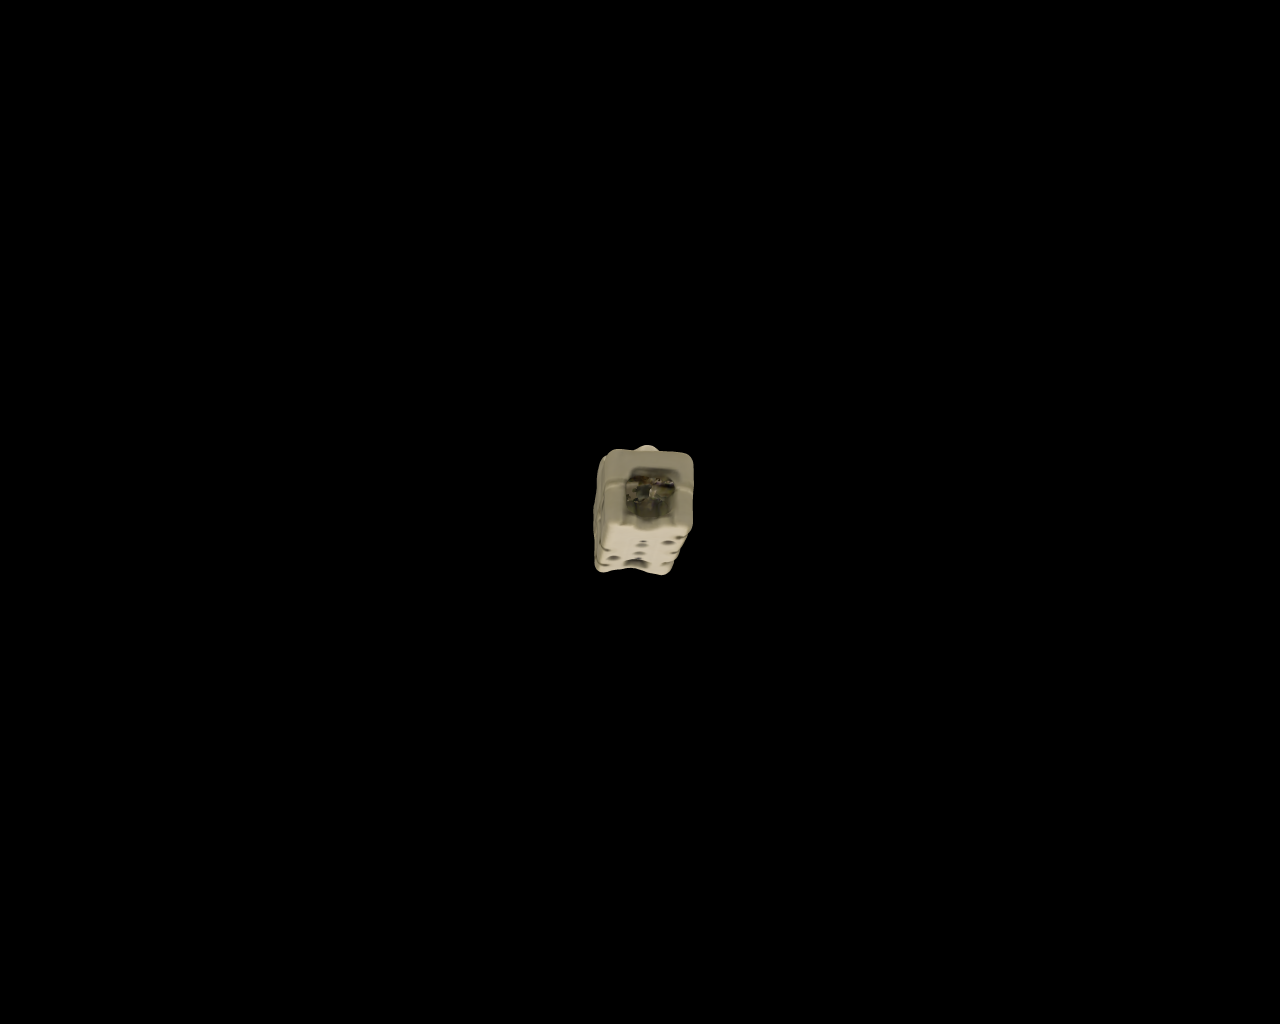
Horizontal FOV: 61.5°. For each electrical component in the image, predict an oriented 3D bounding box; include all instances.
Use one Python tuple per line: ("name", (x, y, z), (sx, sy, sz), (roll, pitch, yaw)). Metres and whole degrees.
("electrical component", (0.001, -0.003, 0.650), (0.050, 0.056, 0.089), (3, -22, -7))
